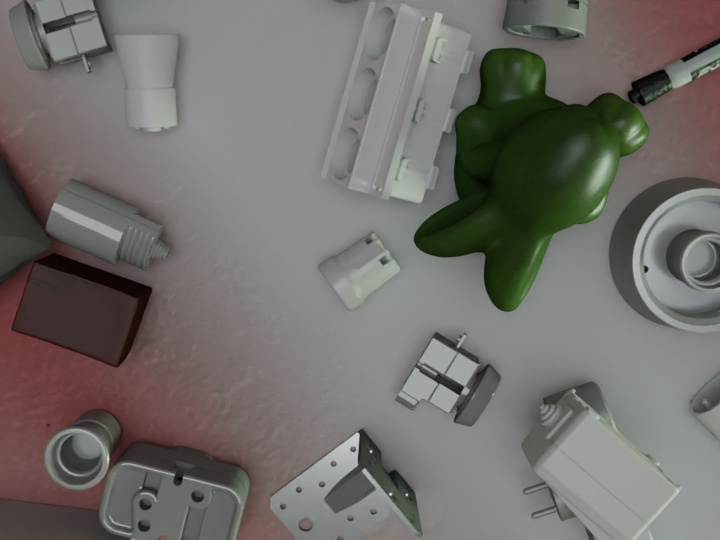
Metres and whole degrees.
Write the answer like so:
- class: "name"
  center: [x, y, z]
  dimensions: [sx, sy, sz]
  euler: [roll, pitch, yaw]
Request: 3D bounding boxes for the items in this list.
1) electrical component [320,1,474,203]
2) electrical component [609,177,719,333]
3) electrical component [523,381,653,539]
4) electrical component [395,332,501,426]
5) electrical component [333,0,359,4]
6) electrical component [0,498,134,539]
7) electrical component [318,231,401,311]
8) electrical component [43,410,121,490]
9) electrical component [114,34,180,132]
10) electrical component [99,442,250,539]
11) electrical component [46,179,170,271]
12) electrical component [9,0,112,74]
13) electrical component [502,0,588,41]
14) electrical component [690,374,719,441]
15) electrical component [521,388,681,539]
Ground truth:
- class: "electrical component"
  center: [0.026, -0.110, 0.720]
  dimensions: [0.063, 0.079, 0.121]
  euler: [12, 98, -31]
- class: "electrical component"
  center: [0.231, -0.008, 0.737]
  dimensions: [0.108, 0.060, 0.108]
  euler: [0, 97, 0]
- class: "electrical component"
  center: [0.154, 0.155, 0.762]
  dimensions: [0.074, 0.052, 0.138]
  euler: [-19, 96, 3]
- class: "electrical component"
  center: [0.065, 0.078, 0.757]
  dimensions: [0.055, 0.048, 0.066]
  euler: [31, 96, 4]
- class: "electrical component"
  center: [0.005, -0.211, 0.704]
  dimensions: [0.079, 0.077, 0.044]
  euler: [-30, 96, 4]
- class: "electrical component"
  center: [-0.237, 0.208, 0.753]
  dimensions: [0.150, 0.089, 0.061]
  euler: [7, 97, -1]
- class: "electrical component"
  center: [0.000, 0.000, 0.751]
  dimensions: [0.046, 0.040, 0.040]
  euler: [-36, 96, -1]
- class: "electrical component"
  center: [-0.191, 0.122, 0.754]
  dimensions: [0.044, 0.065, 0.044]
  euler: [0, 98, 0]
- class: "electrical component"
  center: [-0.144, -0.128, 0.735]
  dimensions: [0.044, 0.044, 0.065]
  euler: [-1, 102, 0]
- class: "electrical component"
  center: [-0.129, 0.160, 0.761]
  dimensions: [0.095, 0.059, 0.053]
  euler: [15, 97, -2]
- class: "electrical component"
  center: [-0.171, -0.027, 0.746]
  dimensions: [0.081, 0.043, 0.043]
  euler: [24, 97, -3]
- class: "electrical component"
  center: [-0.203, -0.163, 0.728]
  dimensions: [0.055, 0.048, 0.066]
  euler: [-17, 97, -5]
- class: "electrical component"
  center: [0.126, -0.182, 0.719]
  dimensions: [0.055, 0.055, 0.047]
  euler: [7, 94, 0]
- class: "electrical component"
  center: [0.278, 0.114, 0.761]
  dimensions: [0.081, 0.043, 0.043]
  euler: [44, 96, -5]
- class: "electrical component"
  center: [0.147, 0.126, 0.700]
  dimensions: [0.096, 0.061, 0.061]
  euler: [40, 95, -4]
